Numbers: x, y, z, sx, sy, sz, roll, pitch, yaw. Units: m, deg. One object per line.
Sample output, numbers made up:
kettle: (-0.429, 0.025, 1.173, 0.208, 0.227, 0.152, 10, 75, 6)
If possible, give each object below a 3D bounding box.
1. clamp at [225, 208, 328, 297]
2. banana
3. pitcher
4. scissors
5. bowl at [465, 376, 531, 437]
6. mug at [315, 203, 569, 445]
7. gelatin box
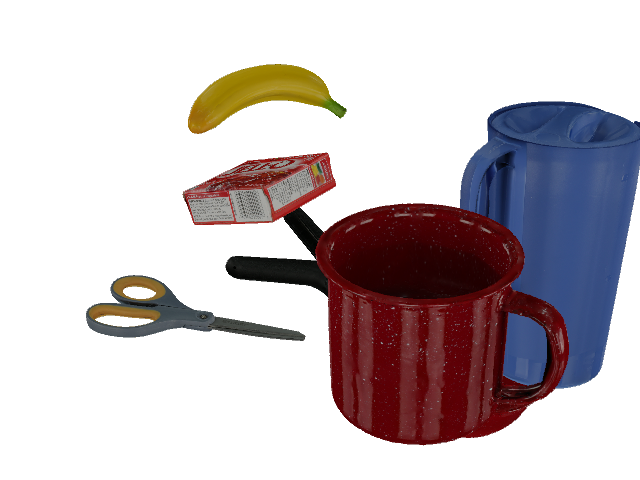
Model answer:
clamp: (0.008, 0.036, 1.195, 0.210, 0.036, 0.164, 28, 35, 18)
banana: (-0.061, -0.149, 1.092, 0.197, 0.037, 0.070, -13, 53, -37)
pitcher: (0.199, 0.007, 0.945, 0.149, 0.243, 0.145, 5, 24, 10)
scissors: (-0.118, 0.065, 1.012, 0.201, 0.016, 0.096, 1, 33, -7)
bowl: (0.149, 0.159, 1.120, 0.162, 0.055, 0.162, 4, 24, -2)
mug: (0.056, 0.041, 0.489, 0.117, 0.081, 0.093, 12, 31, 23)
gelatin box: (-0.045, -0.038, 0.786, 0.089, 0.030, 0.073, -1, 22, 43)
